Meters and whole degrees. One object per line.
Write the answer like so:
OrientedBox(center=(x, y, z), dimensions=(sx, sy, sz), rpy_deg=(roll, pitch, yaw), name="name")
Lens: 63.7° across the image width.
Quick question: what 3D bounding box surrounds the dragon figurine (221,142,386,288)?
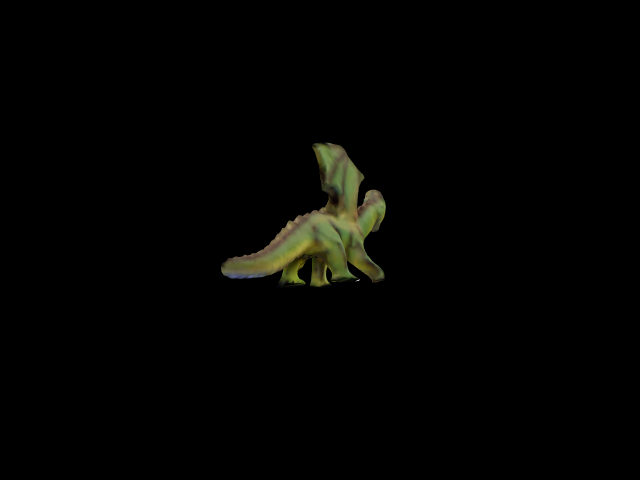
OrientedBox(center=(0.003, -0.043, 0.850), dimensions=(0.121, 0.245, 0.408), rpy_deg=(-8, -12, 35), name="dragon figurine")
